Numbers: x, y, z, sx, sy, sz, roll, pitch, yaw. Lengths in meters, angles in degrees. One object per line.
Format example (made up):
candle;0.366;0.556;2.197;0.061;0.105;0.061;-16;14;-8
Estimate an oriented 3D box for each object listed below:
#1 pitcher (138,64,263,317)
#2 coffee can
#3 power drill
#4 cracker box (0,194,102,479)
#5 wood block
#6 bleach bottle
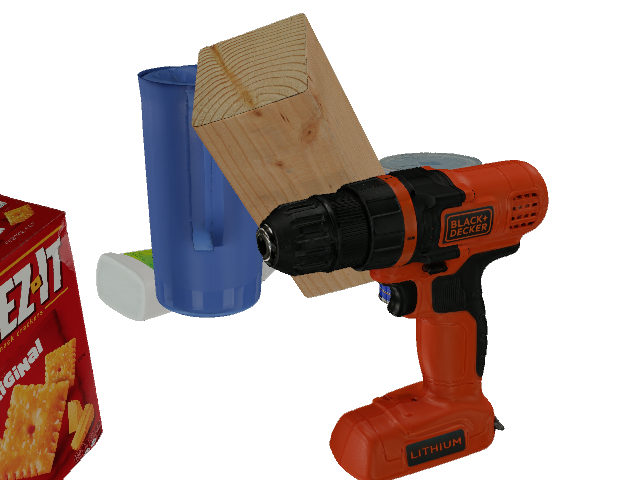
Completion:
pitcher;-0.112;-0.048;1.055;0.145;0.243;0.148;15;22;39
coffee can;0.109;-0.011;1.071;0.103;0.140;0.103;-1;14;0
power drill;0.047;0.049;0.630;0.184;0.188;0.057;-10;28;-25
cracker box;-0.235;0.101;0.757;0.072;0.214;0.164;12;35;20
wood block;-0.012;-0.058;0.829;0.090;0.091;0.206;-16;-44;16
bleach bottle;-0.150;0.035;1.347;0.103;0.068;0.250;25;28;39
